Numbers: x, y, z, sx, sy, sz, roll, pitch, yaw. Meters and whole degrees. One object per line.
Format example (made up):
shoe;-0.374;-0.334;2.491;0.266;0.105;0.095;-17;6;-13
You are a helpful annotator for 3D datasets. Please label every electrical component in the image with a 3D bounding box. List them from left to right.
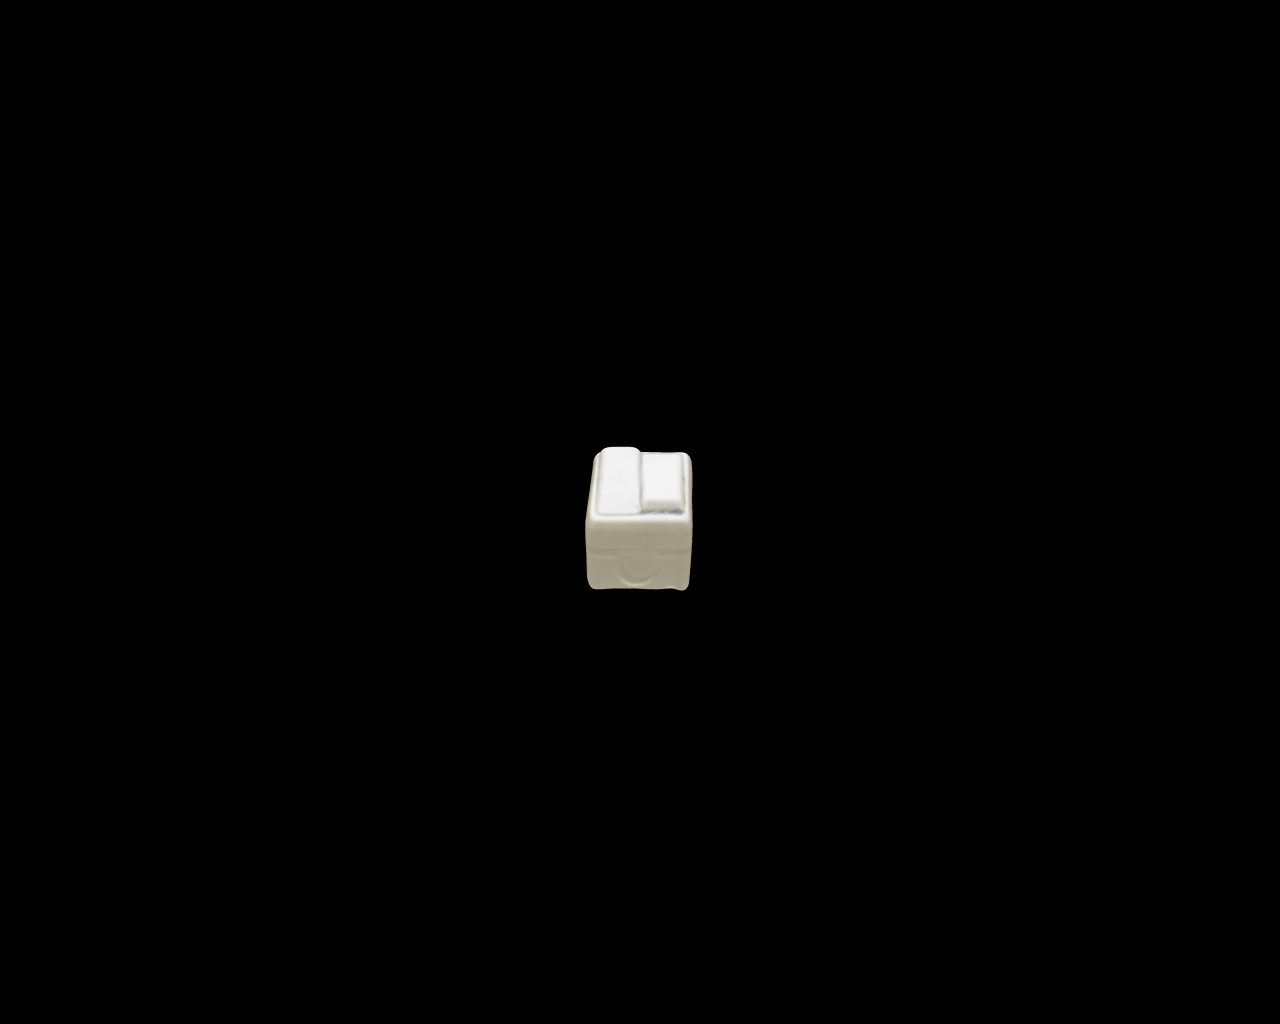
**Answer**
electrical component;0.001;-0.003;0.650;0.062;0.061;0.096;1;35;2
